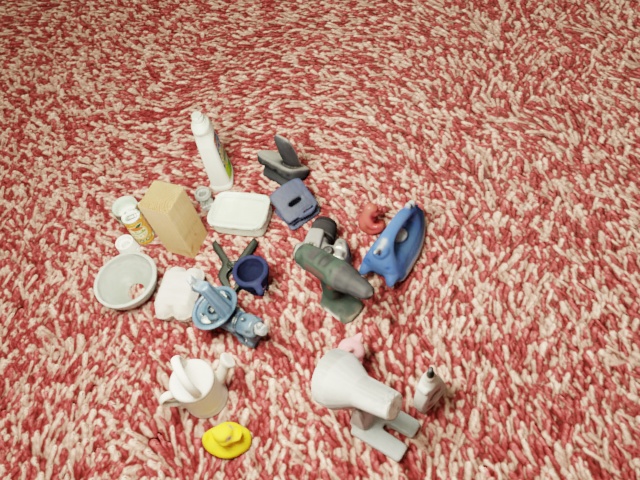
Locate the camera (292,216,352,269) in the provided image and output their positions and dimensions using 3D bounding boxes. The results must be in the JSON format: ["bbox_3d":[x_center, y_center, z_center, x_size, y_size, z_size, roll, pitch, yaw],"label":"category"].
[{"bbox_3d":[0.013,0.005,1.463,0.143,0.101,0.137,8,58,15],"label":"camera"}]

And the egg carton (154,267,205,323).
[{"bbox_3d":[-0.355,0.137,1.456,0.107,0.069,0.150,2,57,11],"label":"egg carton"}]

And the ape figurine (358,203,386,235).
[{"bbox_3d":[0.135,-0.061,1.492,0.076,0.092,0.078,-3,56,8],"label":"ape figurine"}]

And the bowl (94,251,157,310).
[{"bbox_3d":[-0.493,0.118,1.489,0.167,0.075,0.167,-4,56,7],"label":"bowl"}]

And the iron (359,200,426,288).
[{"bbox_3d":[0.195,-0.018,1.423,0.118,0.142,0.259,22,63,23],"label":"iron"}]

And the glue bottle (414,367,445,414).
[{"bbox_3d":[0.226,0.300,1.184,0.037,0.173,0.078,35,68,28],"label":"glue bottle"}]

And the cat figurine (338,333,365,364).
[{"bbox_3d":[0.051,0.265,1.272,0.128,0.118,0.067,-28,56,-9],"label":"cat figurine"}]

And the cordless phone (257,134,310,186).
[{"bbox_3d":[-0.114,-0.244,1.601,0.147,0.185,0.094,27,65,25],"label":"cordless phone"}]

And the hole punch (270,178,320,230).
[{"bbox_3d":[-0.066,-0.099,1.553,0.109,0.091,0.100,-36,58,-14],"label":"hole punch"}]

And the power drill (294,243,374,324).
[{"bbox_3d":[0.042,0.106,1.325,0.229,0.209,0.076,34,68,28],"label":"power drill"}]

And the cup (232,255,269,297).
[{"bbox_3d":[-0.158,0.107,1.428,0.092,0.095,0.117,-27,56,-8],"label":"cup"}]

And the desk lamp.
[{"bbox_3d":[0.095,0.329,1.162,0.202,0.214,0.118,25,64,24],"label":"desk lamp"}]

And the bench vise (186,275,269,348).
[{"bbox_3d":[-0.216,0.152,1.331,0.207,0.220,0.121,4,57,12],"label":"bench vise"}]

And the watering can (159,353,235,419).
[{"bbox_3d":[-0.270,0.307,1.252,0.100,0.194,0.173,32,67,27],"label":"watering can"}]

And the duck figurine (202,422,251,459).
[{"bbox_3d":[-0.206,0.422,1.229,0.104,0.086,0.077,-4,56,7],"label":"duck figurine"}]
